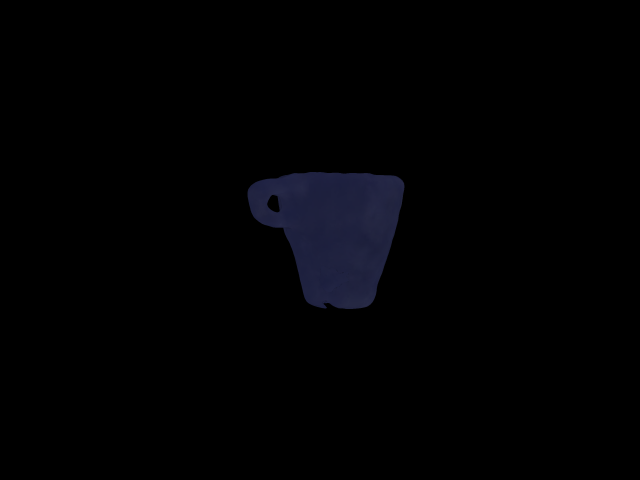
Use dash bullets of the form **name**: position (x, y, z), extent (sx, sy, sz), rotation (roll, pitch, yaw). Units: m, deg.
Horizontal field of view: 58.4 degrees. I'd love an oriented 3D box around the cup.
- **cup**: position (0.004, 0.001, 0.400), extent (0.118, 0.095, 0.091), rotation (-3, 5, -37)
